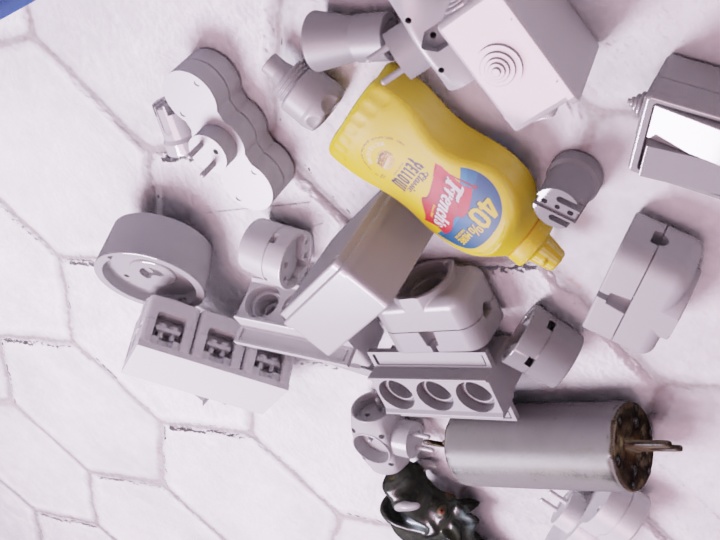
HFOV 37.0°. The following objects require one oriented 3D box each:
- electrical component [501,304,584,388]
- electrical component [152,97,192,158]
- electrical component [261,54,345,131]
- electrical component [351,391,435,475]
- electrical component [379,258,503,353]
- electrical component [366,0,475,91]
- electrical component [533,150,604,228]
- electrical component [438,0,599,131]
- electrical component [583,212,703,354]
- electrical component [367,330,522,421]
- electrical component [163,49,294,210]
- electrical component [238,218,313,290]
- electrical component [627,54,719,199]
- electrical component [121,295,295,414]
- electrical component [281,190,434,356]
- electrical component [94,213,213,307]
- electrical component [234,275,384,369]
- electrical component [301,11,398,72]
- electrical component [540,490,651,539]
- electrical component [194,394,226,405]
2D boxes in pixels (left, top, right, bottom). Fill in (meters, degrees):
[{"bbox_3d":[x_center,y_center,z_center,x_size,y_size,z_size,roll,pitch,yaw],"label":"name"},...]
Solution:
[{"bbox_3d":[0.150,0.063,0.876,0.047,0.055,0.055,31,140,1],"label":"electrical component"},{"bbox_3d":[-0.154,-0.125,0.922,0.040,0.040,0.046,1,123,35],"label":"electrical component"},{"bbox_3d":[-0.047,-0.140,0.826,0.062,0.043,0.043,39,140,-2],"label":"electrical component"},{"bbox_3d":[0.036,0.165,1.063,0.079,0.044,0.077,7,132,31],"label":"electrical component"},{"bbox_3d":[0.064,0.030,0.905,0.095,0.053,0.059,-6,125,39],"label":"electrical component"},{"bbox_3d":[0.042,-0.156,0.732,0.079,0.043,0.077,-32,110,15],"label":"electrical component"},{"bbox_3d":[0.147,-0.057,0.766,0.040,0.046,0.040,19,136,19],"label":"electrical component"},{"bbox_3d":[0.100,-0.146,0.674,0.048,0.099,0.099,-29,109,35],"label":"electrical component"},{"bbox_3d":[0.209,0.013,0.784,0.059,0.053,0.095,26,139,12],"label":"electrical component"},{"bbox_3d":[0.078,0.091,0.947,0.121,0.063,0.078,-3,126,37],"label":"electrical component"},{"bbox_3d":[-0.116,-0.105,0.886,0.052,0.073,0.138,-9,123,41],"label":"electrical component"},{"bbox_3d":[-0.076,-0.016,0.961,0.047,0.055,0.055,21,138,23],"label":"electrical component"},{"bbox_3d":[0.212,-0.088,0.677,0.096,0.061,0.061,21,138,18],"label":"electrical component"},{"bbox_3d":[-0.147,0.081,1.056,0.150,0.061,0.089,19,152,-15],"label":"electrical component"},{"bbox_3d":[0.000,0.000,0.879,0.056,0.108,0.109,39,141,-7],"label":"electrical component"},{"bbox_3d":[-0.194,-0.014,1.034,0.108,0.060,0.108,10,152,5],"label":"electrical component"},{"bbox_3d":[-0.044,0.049,0.987,0.121,0.078,0.063,9,153,29],"label":"electrical component"},{"bbox_3d":[-0.004,-0.166,0.773,0.065,0.044,0.044,3,130,28],"label":"electrical component"},{"bbox_3d":[0.203,0.230,1.001,0.074,0.052,0.138,33,141,3],"label":"electrical component"},{"bbox_3d":[-0.158,0.099,1.122,0.081,0.063,0.042,40,149,-3],"label":"electrical component"}]
